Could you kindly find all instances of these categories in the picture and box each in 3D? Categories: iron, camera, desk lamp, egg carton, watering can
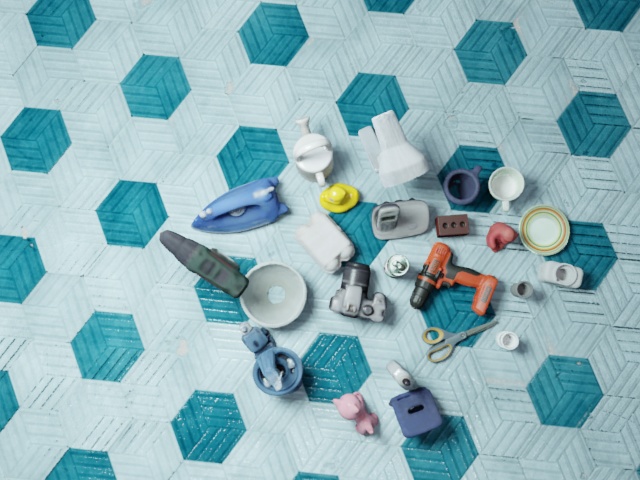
[{"bbox_3d":[-0.217,-0.081,1.438,0.258,0.141,0.118,-20,84,-1],"label":"iron"},{"bbox_3d":[0.101,0.128,1.431,0.143,0.101,0.137,10,85,2],"label":"camera"},{"bbox_3d":[0.174,-0.221,1.408,0.118,0.213,0.203,-24,84,-1],"label":"desk lamp"},{"bbox_3d":[0.013,0.005,1.461,0.107,0.069,0.150,-43,85,-3],"label":"egg carton"},{"bbox_3d":[-0.021,-0.219,1.421,0.101,0.194,0.173,-39,85,-3],"label":"watering can"}]

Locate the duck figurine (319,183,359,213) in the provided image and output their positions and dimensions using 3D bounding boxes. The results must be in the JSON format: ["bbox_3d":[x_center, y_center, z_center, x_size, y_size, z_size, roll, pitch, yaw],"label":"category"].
[{"bbox_3d":[0.049,-0.113,1.464,0.104,0.086,0.077,-6,84,1],"label":"duck figurine"}]

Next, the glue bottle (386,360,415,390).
[{"bbox_3d":[0.198,0.331,1.373,0.078,0.173,0.037,44,87,5],"label":"glue bottle"}]

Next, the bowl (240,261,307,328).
[{"bbox_3d":[-0.115,0.137,1.448,0.167,0.075,0.167,0,84,1],"label":"bowl"}]

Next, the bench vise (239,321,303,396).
[{"bbox_3d":[-0.132,0.294,1.360,0.207,0.220,0.121,33,86,4],"label":"bench vise"}]

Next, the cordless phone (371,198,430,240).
[{"bbox_3d":[0.201,-0.060,1.406,0.147,0.185,0.094,-11,84,0],"label":"cordless phone"}]

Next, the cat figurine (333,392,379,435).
[{"bbox_3d":[0.089,0.421,1.394,0.067,0.118,0.128,-39,85,-3],"label":"cat figurine"}]

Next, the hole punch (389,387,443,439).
[{"bbox_3d":[0.233,0.422,1.405,0.108,0.091,0.101,-21,84,-1],"label":"hole punch"}]

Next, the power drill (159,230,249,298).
[{"bbox_3d":[-0.270,0.059,1.391,0.229,0.208,0.076,33,86,4],"label":"power drill"}]

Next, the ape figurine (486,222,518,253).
[{"bbox_3d":[0.462,-0.010,1.443,0.078,0.092,0.076,-3,84,1],"label":"ape figurine"}]

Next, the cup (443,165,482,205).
[{"bbox_3d":[0.360,-0.138,1.456,0.091,0.095,0.118,42,87,5],"label":"cup"}]
